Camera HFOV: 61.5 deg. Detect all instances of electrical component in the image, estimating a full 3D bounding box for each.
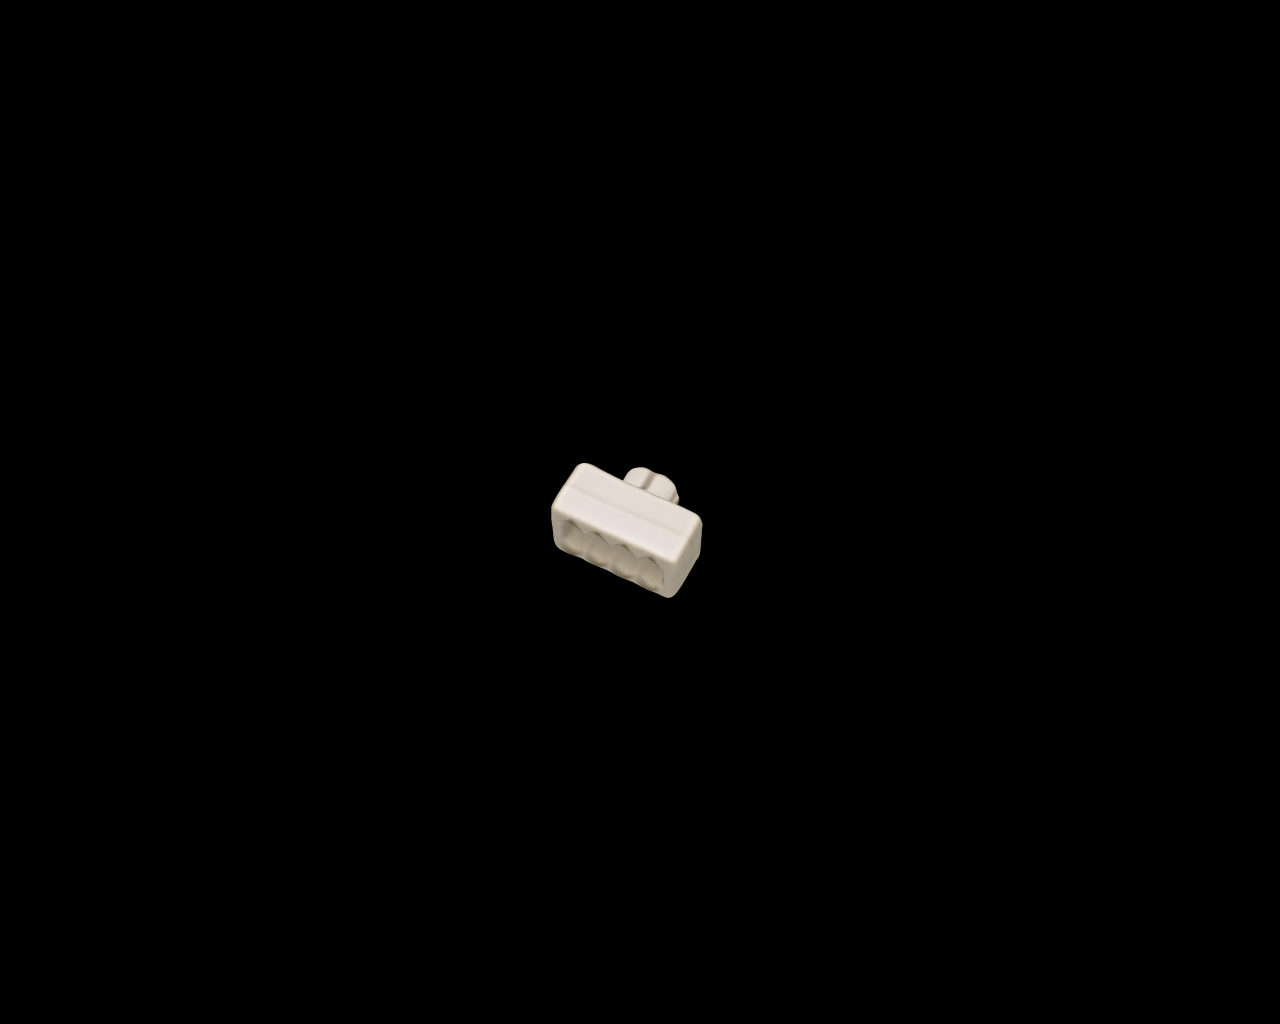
[{"bbox_3d":[0.001,-0.003,0.650,0.083,0.076,0.047,25,-27,14],"label":"electrical component"}]
